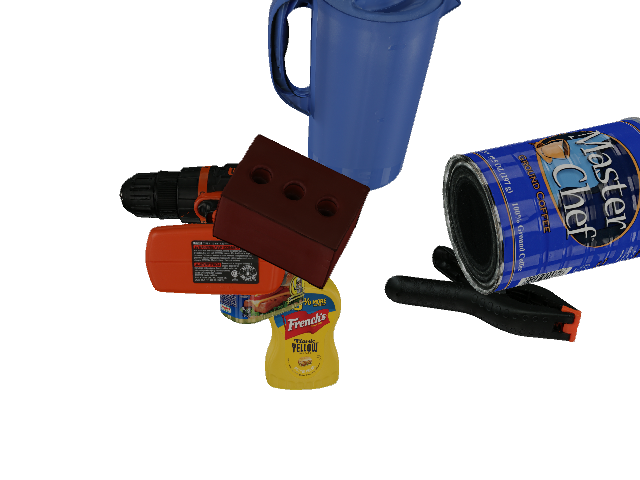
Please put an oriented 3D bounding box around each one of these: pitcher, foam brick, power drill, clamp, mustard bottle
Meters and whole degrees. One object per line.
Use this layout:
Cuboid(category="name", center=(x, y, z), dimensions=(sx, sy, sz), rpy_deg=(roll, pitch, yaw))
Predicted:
Cuboid(category="pitcher", center=(0.037, -0.171, 1.113), dimensions=(0.149, 0.243, 0.144), rpy_deg=(32, 51, 22))
Cuboid(category="foam brick", center=(-0.018, -0.017, 0.645), dimensions=(0.078, 0.053, 0.051), rpy_deg=(25, -30, 6))
Cuboid(category="power drill", center=(-0.089, -0.017, 0.880), dimensions=(0.184, 0.057, 0.187), rpy_deg=(-1, 22, 4))
Cuboid(category="clamp", center=(0.155, 0.048, 0.980), dimensions=(0.171, 0.039, 0.120), rpy_deg=(18, 30, 16))
Cuboid(category="mustard bottle", center=(-0.022, 0.096, 1.373), dimensions=(0.096, 0.192, 0.058), rpy_deg=(-1, 20, -7))

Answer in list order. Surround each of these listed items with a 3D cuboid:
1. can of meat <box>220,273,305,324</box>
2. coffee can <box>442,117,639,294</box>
Cuboid(category="can of meat", center=(-0.062, 0.034, 1.142), dimensions=(0.101, 0.084, 0.058), rpy_deg=(-17, 26, -41))
Cuboid(category="coffee can", center=(0.172, -0.026, 0.771), dimensions=(0.140, 0.103, 0.103), rpy_deg=(-13, 2, -11))
